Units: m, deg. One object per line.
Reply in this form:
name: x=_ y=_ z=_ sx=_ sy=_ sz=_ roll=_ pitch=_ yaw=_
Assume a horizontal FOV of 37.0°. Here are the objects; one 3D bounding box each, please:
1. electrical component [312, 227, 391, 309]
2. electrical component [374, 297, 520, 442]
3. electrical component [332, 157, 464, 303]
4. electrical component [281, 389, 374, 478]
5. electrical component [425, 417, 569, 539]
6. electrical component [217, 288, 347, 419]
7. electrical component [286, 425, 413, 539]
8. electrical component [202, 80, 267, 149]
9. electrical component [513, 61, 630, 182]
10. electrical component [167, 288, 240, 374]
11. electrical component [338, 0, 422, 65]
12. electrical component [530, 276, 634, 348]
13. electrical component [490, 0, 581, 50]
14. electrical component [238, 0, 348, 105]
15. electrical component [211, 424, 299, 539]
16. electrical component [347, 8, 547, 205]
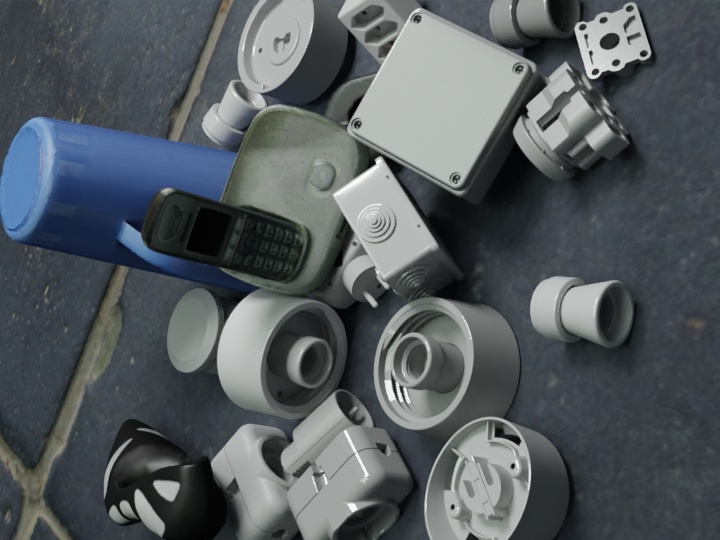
electrical component: x=0.000 y=0.000 z=0.894 sx=0.077 sy=0.043 sz=0.079 roll=-57 pitch=45 yaw=17
electrical component: x=0.057 y=0.071 z=0.797 sx=0.108 sy=0.060 sz=0.108 roll=-17 pitch=65 yaw=43
electrical component: x=0.029 y=-0.026 z=0.817 sx=0.048 sy=0.100 sz=0.099 roll=-34 pitch=68 yaw=7
electrical component: x=-0.032 y=0.139 z=0.876 sx=0.081 sy=0.043 sz=0.043 roll=-44 pitch=49 yaw=18
electrical component: x=0.091 y=0.150 z=0.733 sx=0.099 sy=0.064 sz=0.099 roll=-17 pitch=66 yaw=43
electrical component: x=-0.057 y=0.071 z=0.889 sx=0.060 sy=0.108 sz=0.108 roll=13 pitch=87 yaw=42
electrical component: x=-0.007 y=0.175 z=0.837 sx=0.095 sy=0.054 sz=0.059 roll=-51 pitch=47 yaw=23
electrical component: x=-0.126 y=-0.155 z=1.078 sx=0.055 sy=0.045 sz=0.045 roll=-47 pitch=48 yaw=27
electrical component: x=0.146 y=-0.100 z=0.760 sx=0.057 sy=0.058 sz=0.078 roll=-42 pitch=50 yaw=26
electrical component: x=-0.143 y=0.060 z=1.021 sx=0.080 sy=0.051 sz=0.080 roll=-17 pitch=66 yaw=43
electrical component: x=0.028 y=-0.225 z=0.927 sx=0.047 sy=0.066 sz=0.076 roll=-24 pitch=32 yaw=40
electrical component: x=0.149 y=0.028 z=0.725 sx=0.055 sy=0.045 sz=0.045 roll=5 pitch=81 yaw=48
electrical component: x=0.132 y=-0.193 z=0.814 sx=0.055 sy=0.045 sz=0.045 roll=-2 pitch=76 yaw=47
electrical component: x=-0.058 y=-0.208 z=1.010 sx=0.108 sy=0.060 sz=0.108 roll=-17 pitch=65 yaw=43
electrical component: x=-0.080 y=0.180 z=0.913 sx=0.059 sy=0.054 sz=0.095 roll=-50 pitch=47 yaw=24
electrical component: x=0.065 y=-0.121 z=0.802 sx=0.109 sy=0.056 sz=0.108 roll=32 pitch=95 yaw=21
